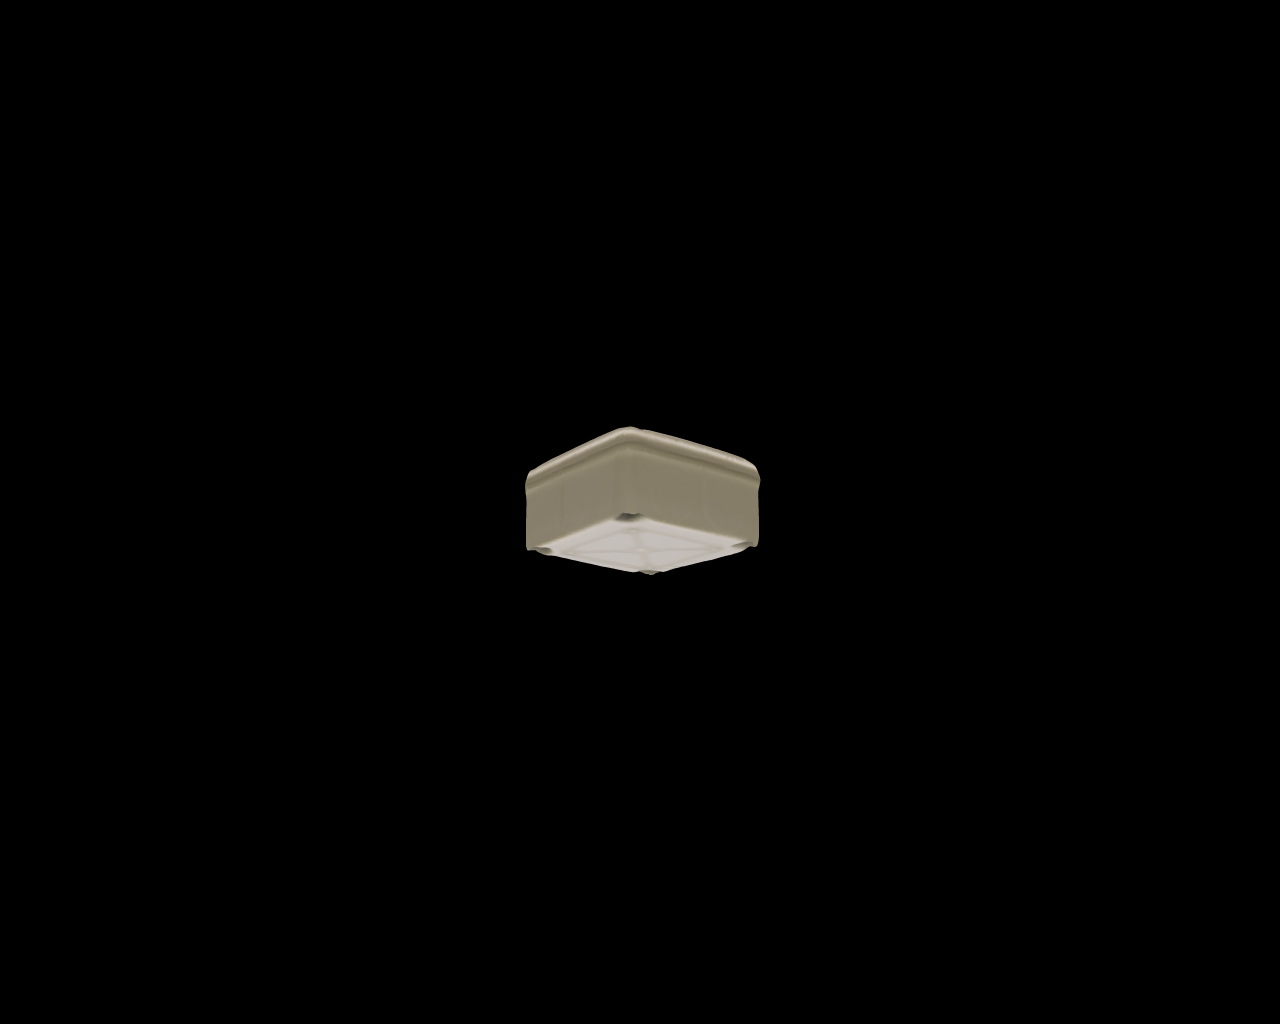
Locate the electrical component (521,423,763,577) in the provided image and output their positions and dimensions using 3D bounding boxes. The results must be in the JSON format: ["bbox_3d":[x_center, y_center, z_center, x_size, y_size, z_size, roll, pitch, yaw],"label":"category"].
[{"bbox_3d":[0.001,-0.003,0.650,0.109,0.056,0.108,14,-22,-38],"label":"electrical component"}]
